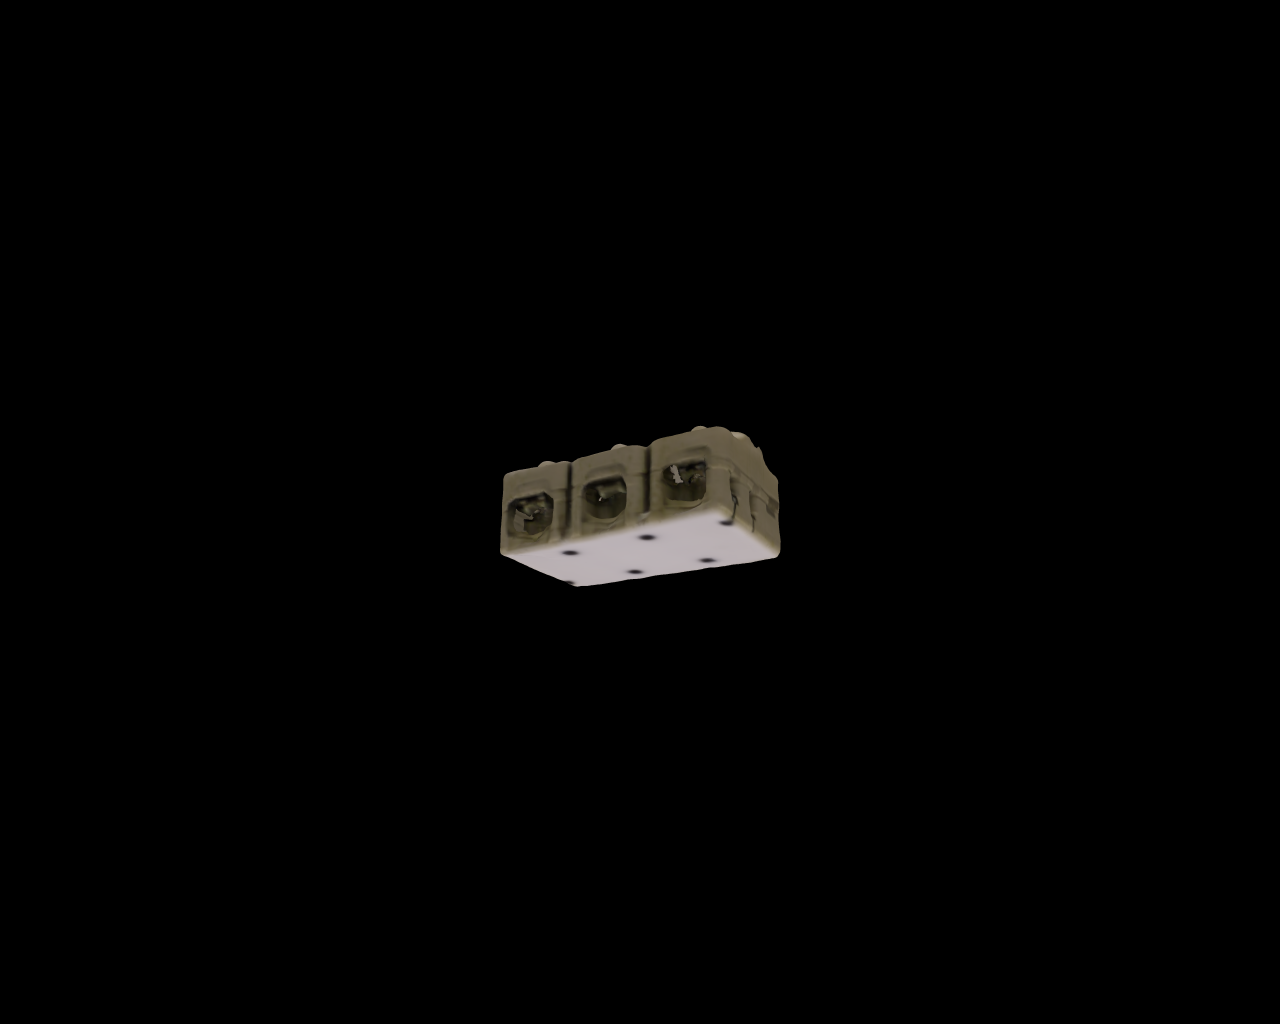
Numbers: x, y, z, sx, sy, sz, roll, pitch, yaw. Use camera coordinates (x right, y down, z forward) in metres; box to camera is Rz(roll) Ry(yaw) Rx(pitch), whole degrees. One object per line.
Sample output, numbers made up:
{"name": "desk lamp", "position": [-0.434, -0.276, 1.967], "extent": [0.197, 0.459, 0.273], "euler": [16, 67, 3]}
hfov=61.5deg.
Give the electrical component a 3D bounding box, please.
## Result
{"name": "electrical component", "position": [0.001, -0.003, 0.650], "extent": [0.150, 0.062, 0.089], "euler": [-11, -23, 27]}
